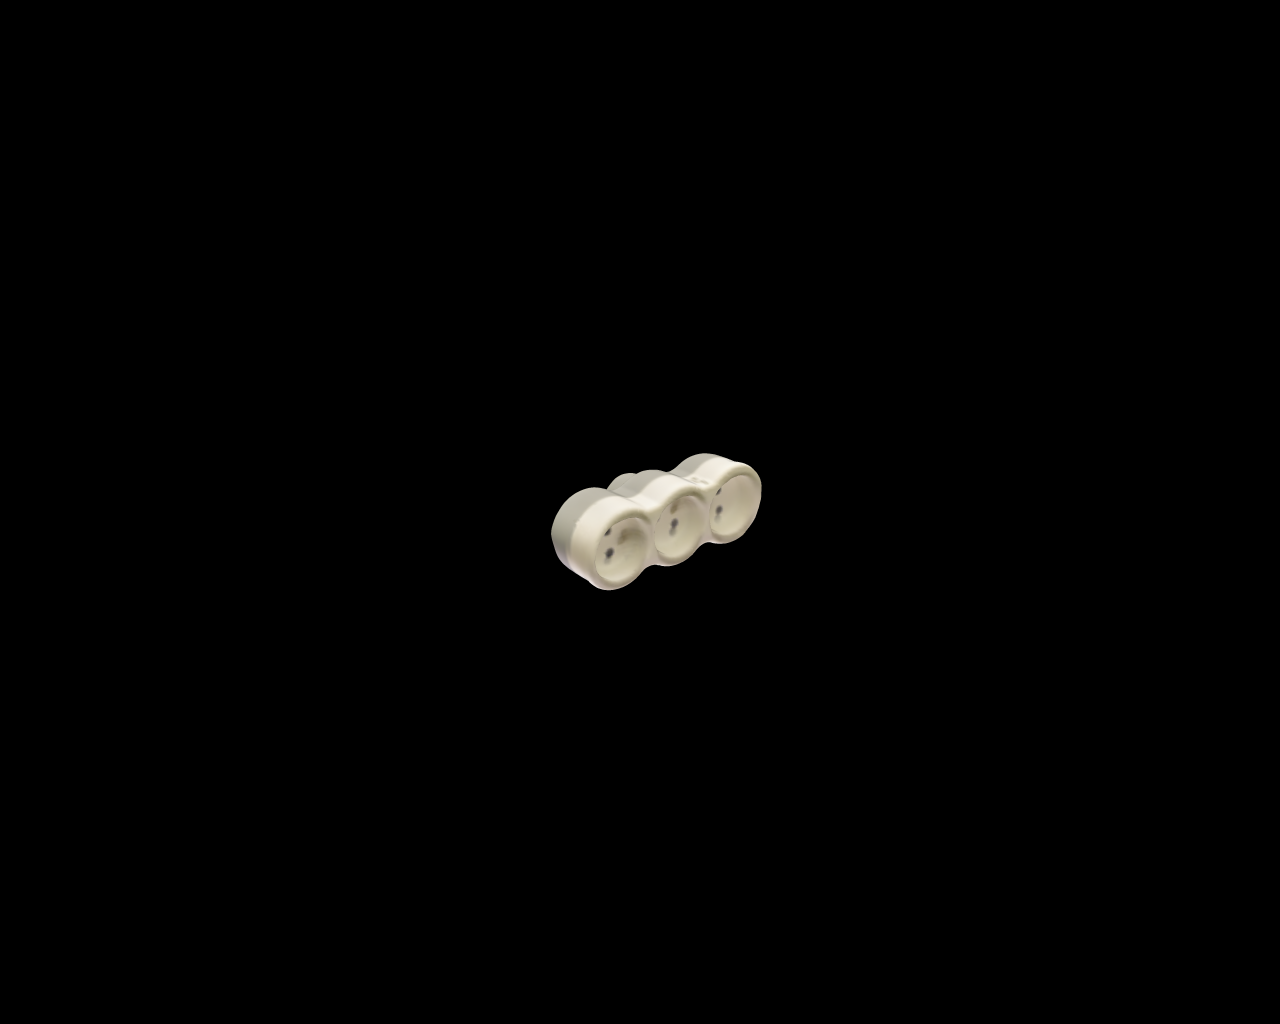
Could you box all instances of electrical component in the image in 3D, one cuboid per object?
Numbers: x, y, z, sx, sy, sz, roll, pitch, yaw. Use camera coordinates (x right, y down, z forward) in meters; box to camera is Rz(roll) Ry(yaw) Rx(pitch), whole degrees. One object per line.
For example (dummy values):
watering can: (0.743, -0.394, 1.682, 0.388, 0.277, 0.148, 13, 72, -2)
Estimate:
electrical component: (0.001, -0.003, 0.650, 0.138, 0.052, 0.074, -20, 32, -36)
